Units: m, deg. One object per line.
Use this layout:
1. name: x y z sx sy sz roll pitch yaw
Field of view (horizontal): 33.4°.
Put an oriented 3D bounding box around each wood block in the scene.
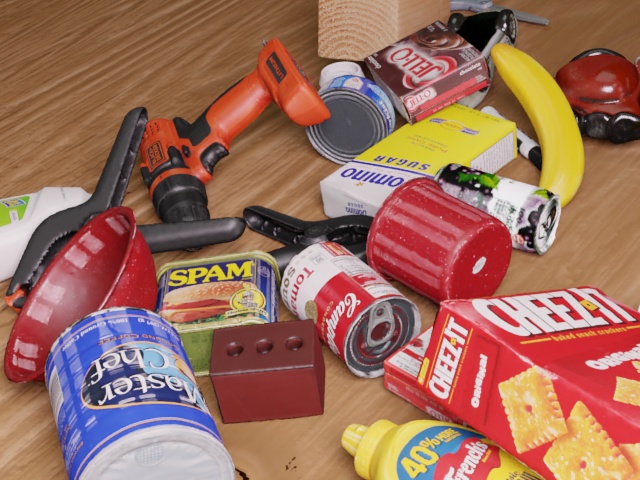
1. wood block: 0.077 -0.263 1.192 0.090 0.091 0.205 8 22 21

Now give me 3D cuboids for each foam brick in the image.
1. foam brick: -0.037 0.097 0.784 0.078 0.051 0.053 -6 35 4

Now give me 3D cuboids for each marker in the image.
1. marker: 0.192 -0.098 1.037 0.020 0.020 0.121 -19 36 -14

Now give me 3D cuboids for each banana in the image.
1. banana: 0.203 -0.102 0.974 0.069 0.037 0.198 4 59 -12

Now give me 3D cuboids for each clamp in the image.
1. clamp: -0.006 0.001 0.928 0.171 0.039 0.120 -4 39 7
2. clamp: -0.190 -0.015 0.937 0.210 0.036 0.165 -33 65 -5

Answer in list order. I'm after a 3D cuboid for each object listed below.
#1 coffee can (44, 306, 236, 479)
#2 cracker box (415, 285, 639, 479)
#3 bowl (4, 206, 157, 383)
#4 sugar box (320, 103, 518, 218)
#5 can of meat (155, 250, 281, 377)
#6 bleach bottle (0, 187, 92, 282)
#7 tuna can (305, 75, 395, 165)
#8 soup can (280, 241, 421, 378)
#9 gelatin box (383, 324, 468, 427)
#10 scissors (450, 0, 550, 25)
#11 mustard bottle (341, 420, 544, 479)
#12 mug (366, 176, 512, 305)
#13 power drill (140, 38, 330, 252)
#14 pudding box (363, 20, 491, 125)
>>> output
1. coffee can: -0.125 0.125 0.720 0.102 0.103 0.140 -18 35 -12
2. cracker box: 0.192 0.102 0.652 0.163 0.072 0.214 -2 24 -40
3. bowl: -0.178 0.054 0.839 0.162 0.055 0.162 -37 31 26
4. sugar box: 0.094 -0.067 0.993 0.093 0.048 0.176 25 46 39
5. can of meat: -0.082 0.060 0.845 0.102 0.057 0.084 -8 37 4
6. bleach bottle: -0.304 0.005 0.973 0.250 0.068 0.103 -16 35 -13
7. tuna can: 0.030 -0.117 1.045 0.086 0.086 0.033 5 36 20
8. soup can: 0.021 0.051 0.821 0.068 0.068 0.102 -25 37 -21
9. gelatin box: 0.101 0.093 0.777 0.089 0.030 0.073 -33 42 -32
10. scissors: 0.205 -0.298 1.324 0.202 0.016 0.096 14 41 29
11. mustard bottle: 0.092 0.158 0.658 0.192 0.058 0.096 20 34 37
12. mug: 0.105 0.008 0.855 0.082 0.093 0.117 30 12 40
13. power drill: -0.085 -0.092 1.005 0.188 0.057 0.184 -35 44 9
14. pudding box: 0.104 -0.167 1.052 0.090 0.039 0.113 -27 32 -3
